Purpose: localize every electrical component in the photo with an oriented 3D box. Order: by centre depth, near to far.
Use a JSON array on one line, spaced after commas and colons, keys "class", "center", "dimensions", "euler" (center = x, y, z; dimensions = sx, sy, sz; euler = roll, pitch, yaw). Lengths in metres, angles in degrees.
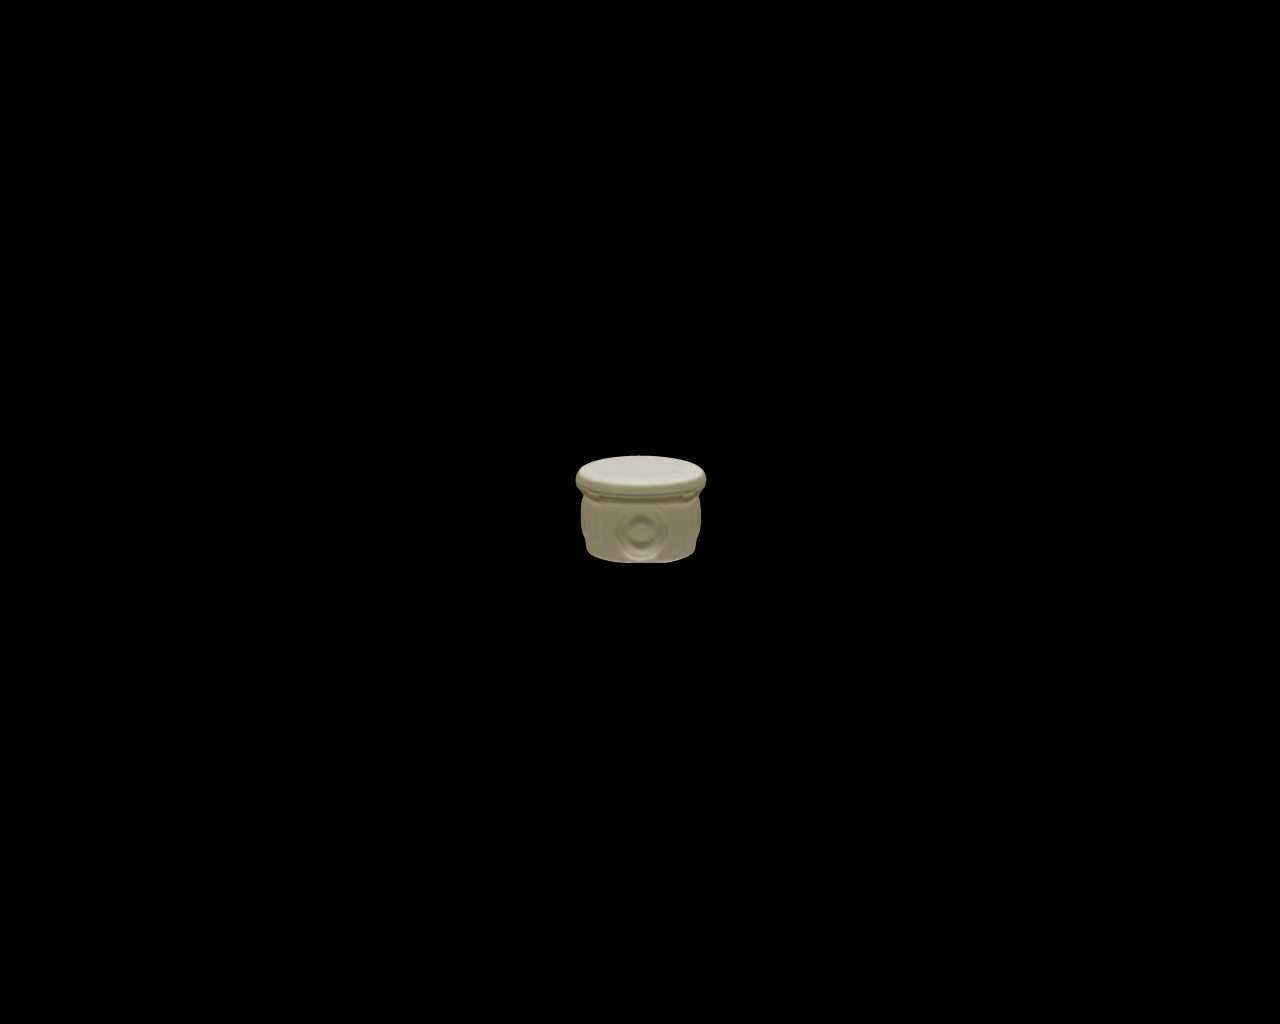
[{"class": "electrical component", "center": [0.001, -0.003, 0.650], "dimensions": [0.080, 0.051, 0.080], "euler": [0, 16, 0]}]
